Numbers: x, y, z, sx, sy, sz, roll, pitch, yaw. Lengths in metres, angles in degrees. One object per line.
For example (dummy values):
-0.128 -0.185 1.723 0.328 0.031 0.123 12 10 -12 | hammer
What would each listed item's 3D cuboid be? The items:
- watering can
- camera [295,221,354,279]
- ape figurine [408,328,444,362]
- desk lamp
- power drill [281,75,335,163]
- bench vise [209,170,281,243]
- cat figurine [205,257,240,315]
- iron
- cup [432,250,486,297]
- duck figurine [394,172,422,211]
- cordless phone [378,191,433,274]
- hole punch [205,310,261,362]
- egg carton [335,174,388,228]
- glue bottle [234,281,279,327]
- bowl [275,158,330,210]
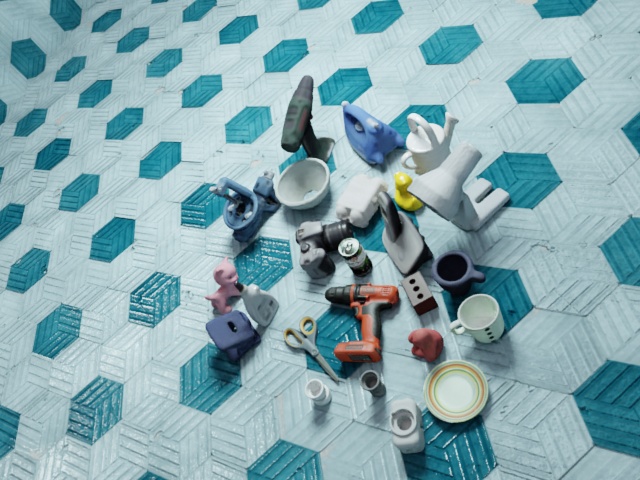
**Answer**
0.275 -0.253 1.450 0.100 0.195 0.173 22 70 36 | watering can
0.013 0.005 1.462 0.136 0.101 0.143 -17 52 16 | camera
0.221 0.216 1.216 0.076 0.092 0.077 -27 50 7 | ape figurine
0.317 -0.114 1.319 0.203 0.214 0.117 -43 50 -6 | desk lamp
-0.035 -0.324 1.646 0.075 0.209 0.230 4 60 29 | power drill
-0.216 -0.125 1.591 0.121 0.220 0.207 4 60 29 | bench vise
-0.256 0.115 1.510 0.067 0.118 0.128 22 70 36 | cat figurine
0.119 -0.328 1.616 0.118 0.142 0.257 -40 49 -4 | iron
0.313 0.086 1.260 0.117 0.095 0.092 13 64 33 | cup
0.221 -0.131 1.464 0.077 0.086 0.104 -30 49 5 | duck figurine
0.185 -0.020 1.338 0.094 0.186 0.147 -34 49 2 | cordless phone
-0.218 0.229 1.428 0.101 0.091 0.108 -41 49 -4 | hole punch
0.111 -0.104 1.511 0.107 0.070 0.150 18 67 35 | egg carton
-0.163 0.145 1.405 0.037 0.174 0.078 15 66 34 | glue bottle
-0.038 -0.145 1.611 0.167 0.075 0.167 -13 53 18 | bowl
